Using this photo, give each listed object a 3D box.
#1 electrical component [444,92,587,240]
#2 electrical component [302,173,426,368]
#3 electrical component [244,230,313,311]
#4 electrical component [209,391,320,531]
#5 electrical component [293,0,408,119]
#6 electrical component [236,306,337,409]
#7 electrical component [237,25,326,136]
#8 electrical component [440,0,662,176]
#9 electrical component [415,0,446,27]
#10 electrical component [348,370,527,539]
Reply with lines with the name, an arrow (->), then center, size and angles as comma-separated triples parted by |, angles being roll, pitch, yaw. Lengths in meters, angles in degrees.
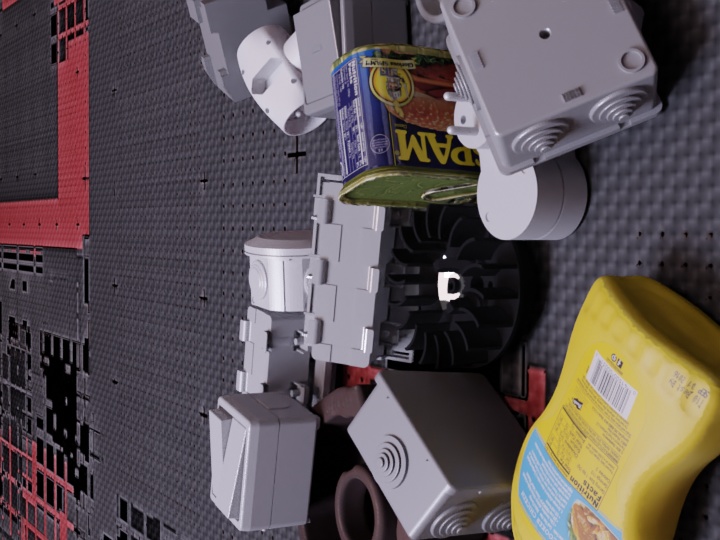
electrical component -> 0.078, -0.085, 0.598 | 0.052, 0.074, 0.138 | -16, 77, 57
electrical component -> 0.000, 0.000, 0.724 | 0.079, 0.063, 0.121 | 8, 100, 17
electrical component -> -0.044, -0.001, 0.793 | 0.080, 0.080, 0.051 | 13, 106, 57
electrical component -> -0.072, 0.140, 0.760 | 0.062, 0.061, 0.096 | 24, 111, 59
electrical component -> -0.006, -0.143, 0.744 | 0.062, 0.061, 0.096 | -7, 85, 58
electrical component -> -0.057, 0.088, 0.830 | 0.079, 0.063, 0.121 | 19, 107, 57
electrical component -> -0.046, -0.157, 0.821 | 0.079, 0.043, 0.077 | -43, 67, 28
electrical component -> 0.095, -0.108, 0.544 | 0.048, 0.100, 0.099 | 50, -161, -69
electrical component -> 0.065, -0.170, 0.641 | 0.055, 0.047, 0.055 | 2, 93, 58
electrical component -> 0.051, 0.107, 0.624 | 0.048, 0.100, 0.099 | -58, 46, 28
